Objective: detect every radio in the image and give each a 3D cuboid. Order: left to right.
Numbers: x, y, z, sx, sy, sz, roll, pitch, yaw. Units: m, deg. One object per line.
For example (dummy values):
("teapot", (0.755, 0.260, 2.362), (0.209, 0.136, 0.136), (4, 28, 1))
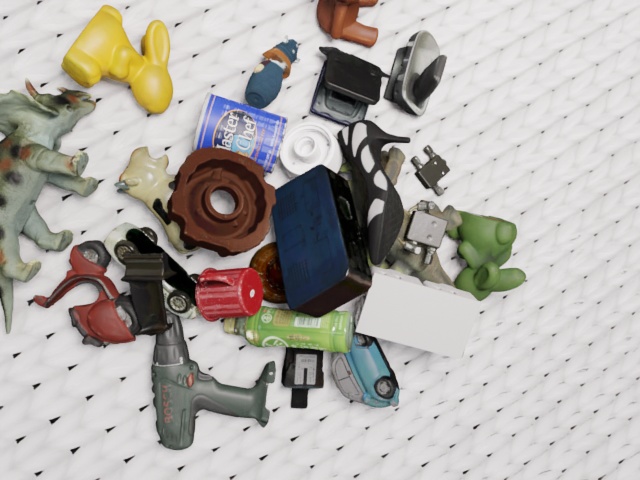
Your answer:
("radio", (-0.002, -0.003, 0.882), (0.073, 0.131, 0.230), (24, 45, -48))

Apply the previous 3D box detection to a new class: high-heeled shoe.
("high-heeled shoe", (0.069, -0.087, 0.903), (0.145, 0.086, 0.248), (8, 77, 32))

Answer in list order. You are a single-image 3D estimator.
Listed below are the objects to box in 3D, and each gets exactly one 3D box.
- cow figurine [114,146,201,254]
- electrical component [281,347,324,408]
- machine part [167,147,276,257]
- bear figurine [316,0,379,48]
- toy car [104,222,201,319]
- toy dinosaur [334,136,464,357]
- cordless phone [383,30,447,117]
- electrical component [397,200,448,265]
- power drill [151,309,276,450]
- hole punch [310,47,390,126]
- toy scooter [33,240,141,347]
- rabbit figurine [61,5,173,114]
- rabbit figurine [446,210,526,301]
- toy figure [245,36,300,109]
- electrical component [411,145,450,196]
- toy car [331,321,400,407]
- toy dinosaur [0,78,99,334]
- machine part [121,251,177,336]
("cow figurine", (-0.256, -0.067, 0.903), (0.127, 0.085, 0.194), (-31, 96, -17))
("electrical component", (-0.033, 0.244, 0.959), (0.075, 0.048, 0.119), (8, 85, -11))
("machine part", (-0.158, -0.060, 0.868), (0.179, 0.056, 0.179), (7, 75, -26))
("bear figurine", (0.063, -0.427, 0.928), (0.132, 0.196, 0.120), (2, 85, -14))
("toy car", (-0.267, 0.052, 0.896), (0.201, 0.073, 0.056), (45, 118, -8))
("toy dinosaur", (0.151, -0.004, 0.985), (0.198, 0.105, 0.471), (-41, 88, -3))
("cordless phone", (0.190, -0.314, 0.959), (0.089, 0.184, 0.146), (18, 85, -7))
("electrical component", (0.175, -0.016, 0.913), (0.078, 0.045, 0.102), (24, 91, -1))
("power drill", (-0.180, 0.236, 0.909), (0.207, 0.086, 0.232), (6, 88, -16))
("hole punch", (0.048, -0.275, 0.985), (0.142, 0.092, 0.116), (17, 55, -9))
("toy scooter", (-0.378, 0.102, 0.872), (0.135, 0.075, 0.183), (-29, 92, -11))
("rabbit figurine", (-0.316, -0.289, 0.896), (0.173, 0.122, 0.162), (39, 71, -23))
("rabbit figurine", (0.311, 0.043, 1.004), (0.121, 0.159, 0.170), (7, 102, -22))
("toy figure", (-0.084, -0.301, 0.952), (0.058, 0.064, 0.154), (20, 61, 8))
("electrical component", (0.220, -0.133, 1.041), (0.063, 0.021, 0.094), (-40, 96, -12))
("toy car", (0.072, 0.232, 0.957), (0.103, 0.109, 0.161), (-29, 86, 5))
("toy dinosaur", (-0.479, -0.070, 0.839), (0.192, 0.131, 0.404), (27, 87, 2))
("machine part", (-0.266, 0.085, 0.844), (0.084, 0.039, 0.138), (0, 106, 4))
